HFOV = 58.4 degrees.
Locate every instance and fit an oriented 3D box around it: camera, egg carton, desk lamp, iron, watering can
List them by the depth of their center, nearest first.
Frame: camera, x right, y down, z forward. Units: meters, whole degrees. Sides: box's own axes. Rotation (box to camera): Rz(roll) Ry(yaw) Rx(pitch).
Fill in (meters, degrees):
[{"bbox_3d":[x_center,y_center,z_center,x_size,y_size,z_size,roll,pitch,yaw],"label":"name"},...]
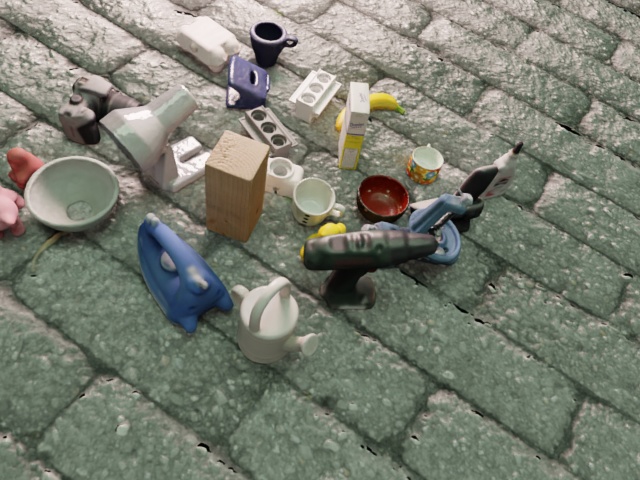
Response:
[{"bbox_3d":[-0.079,0.132,0.968,0.173,0.194,0.101,19,56,2],"label":"watering can"},{"bbox_3d":[-0.264,0.032,1.028,0.119,0.141,0.258,-31,68,-26],"label":"iron"},{"bbox_3d":[-0.310,-0.196,1.121,0.204,0.213,0.117,-37,71,-28],"label":"desk lamp"},{"bbox_3d":[-0.456,-0.277,1.214,0.137,0.101,0.143,18,56,1],"label":"camera"},{"bbox_3d":[-0.273,-0.478,1.395,0.150,0.069,0.107,37,59,13],"label":"egg carton"}]

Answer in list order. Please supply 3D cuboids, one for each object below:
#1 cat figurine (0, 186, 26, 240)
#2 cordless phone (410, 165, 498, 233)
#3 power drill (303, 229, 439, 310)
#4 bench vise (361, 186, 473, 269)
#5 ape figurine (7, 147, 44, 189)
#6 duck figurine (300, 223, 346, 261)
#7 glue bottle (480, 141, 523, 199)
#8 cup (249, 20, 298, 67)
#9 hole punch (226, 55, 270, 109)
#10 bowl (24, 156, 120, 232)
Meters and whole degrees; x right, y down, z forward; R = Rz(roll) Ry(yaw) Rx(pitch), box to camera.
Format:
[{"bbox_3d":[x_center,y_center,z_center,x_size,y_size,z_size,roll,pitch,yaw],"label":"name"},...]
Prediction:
[{"bbox_3d":[-0.583,-0.060,1.041,0.067,0.118,0.127,-14,61,-18],"label":"cat figurine"},{"bbox_3d":[0.278,-0.094,1.185,0.148,0.185,0.094,-14,61,-19],"label":"cordless phone"},{"bbox_3d":[0.078,0.049,1.042,0.230,0.208,0.075,1,58,-10],"label":"power drill"},{"bbox_3d":[0.194,-0.013,1.096,0.208,0.220,0.121,-12,61,-17],"label":"bench vise"},{"bbox_3d":[-0.578,-0.146,1.112,0.076,0.092,0.077,-3,58,-12],"label":"ape figurine"},{"bbox_3d":[0.010,0.004,1.131,0.105,0.086,0.077,-32,68,-26],"label":"duck figurine"},{"bbox_3d":[0.401,-0.155,1.254,0.078,0.173,0.037,-17,62,-20],"label":"glue bottle"},{"bbox_3d":[-0.116,-0.473,1.406,0.118,0.095,0.091,8,57,-5],"label":"cup"},{"bbox_3d":[-0.166,-0.366,1.331,0.101,0.091,0.108,4,57,-8],"label":"hole punch"},{"bbox_3d":[-0.467,-0.076,1.099,0.167,0.075,0.167,5,57,-7],"label":"bowl"}]
